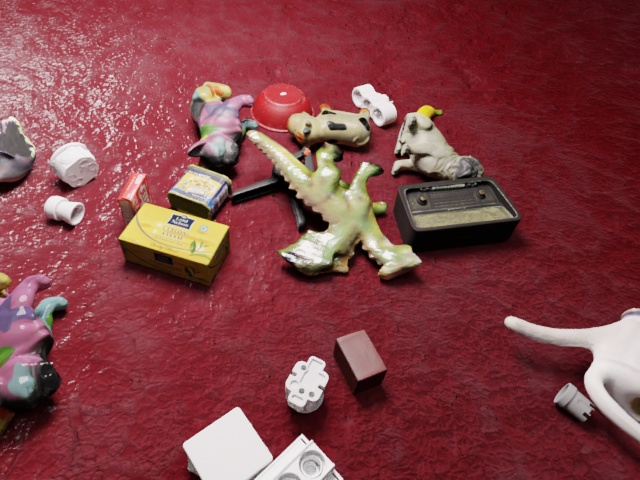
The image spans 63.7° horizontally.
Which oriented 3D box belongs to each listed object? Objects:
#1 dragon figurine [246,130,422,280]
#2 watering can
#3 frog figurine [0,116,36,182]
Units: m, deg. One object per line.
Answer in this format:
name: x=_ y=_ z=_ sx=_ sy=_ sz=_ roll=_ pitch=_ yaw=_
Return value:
dragon figurine: x=0.003 y=-0.049 z=0.978 sx=0.411 sy=0.119 sz=0.248 roll=22 pitch=58 yaw=4
watering can: x=0.488 y=0.190 z=0.827 sx=0.351 sy=0.101 sz=0.227 roll=41 pitch=55 yaw=21
frog figurine: x=-0.656 y=-0.160 z=1.024 sx=0.158 sy=0.121 sz=0.140 roll=-24 pitch=56 yaw=20
